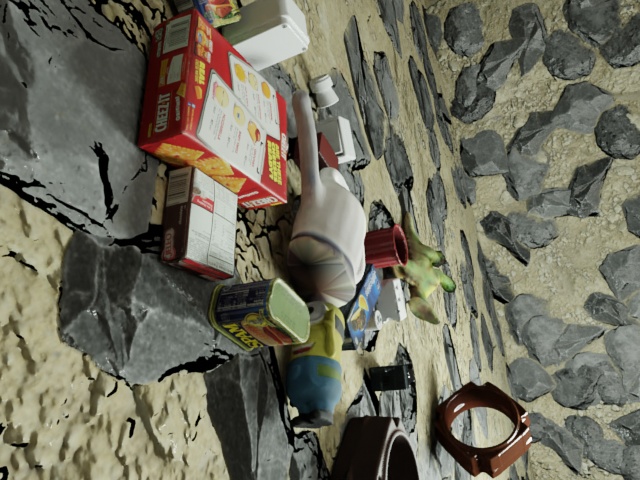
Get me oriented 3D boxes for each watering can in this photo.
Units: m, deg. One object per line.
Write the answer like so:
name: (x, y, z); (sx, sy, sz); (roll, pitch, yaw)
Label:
watering can: (0.002, -0.041, 0.813); (0.230, 0.103, 0.340); (-73, 147, -46)

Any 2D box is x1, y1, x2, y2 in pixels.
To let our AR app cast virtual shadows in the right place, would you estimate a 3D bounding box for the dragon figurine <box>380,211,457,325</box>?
dragon figurine: (0.222, 0.041, 1.275); (0.239, 0.121, 0.420); (39, 28, -46)
